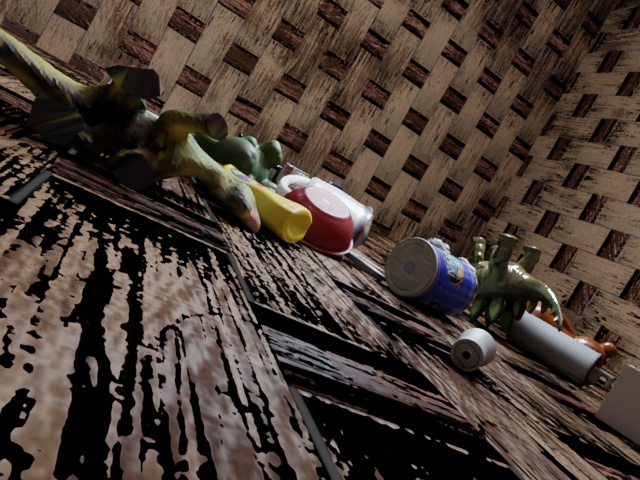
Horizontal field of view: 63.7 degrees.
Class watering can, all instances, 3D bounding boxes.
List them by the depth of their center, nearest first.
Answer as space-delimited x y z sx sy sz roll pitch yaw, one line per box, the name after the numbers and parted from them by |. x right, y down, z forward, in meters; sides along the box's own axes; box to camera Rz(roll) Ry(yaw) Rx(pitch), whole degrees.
0.003 -0.054 1.077 0.224 0.103 0.353 29 19 -4 | watering can

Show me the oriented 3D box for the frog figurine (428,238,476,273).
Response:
0.248 0.094 1.080 0.138 0.125 0.155 22 -34 18 | frog figurine

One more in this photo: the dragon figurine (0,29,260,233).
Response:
-0.240 -0.133 0.632 0.409 0.123 0.242 32 -8 -9 | dragon figurine
